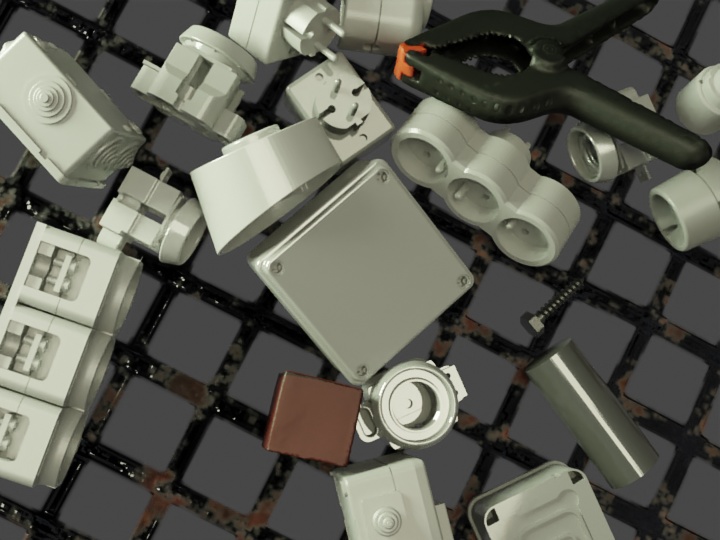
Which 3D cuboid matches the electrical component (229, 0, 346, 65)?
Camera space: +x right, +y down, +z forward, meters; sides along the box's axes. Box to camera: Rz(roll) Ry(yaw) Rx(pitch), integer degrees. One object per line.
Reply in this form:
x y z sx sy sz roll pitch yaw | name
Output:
-0.039 -0.168 0.715 0.077 0.065 0.047 40 41 21 | electrical component

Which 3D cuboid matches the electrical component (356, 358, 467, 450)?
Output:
0.034 0.090 0.720 0.078 0.057 0.058 -23 87 -8 | electrical component

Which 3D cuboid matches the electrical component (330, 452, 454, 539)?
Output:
0.021 0.154 0.692 0.061 0.096 0.061 -13 86 -8 | electrical component

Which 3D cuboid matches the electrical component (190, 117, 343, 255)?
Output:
-0.060 -0.057 0.698 0.099 0.099 0.064 -25 97 -8 | electrical component

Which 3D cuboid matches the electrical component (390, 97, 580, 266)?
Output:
0.095 -0.072 0.747 0.138 0.052 0.073 38 57 -2 | electrical component

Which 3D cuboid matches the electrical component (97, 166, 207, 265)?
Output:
-0.135 -0.034 0.719 0.055 0.048 0.066 27 82 4 | electrical component

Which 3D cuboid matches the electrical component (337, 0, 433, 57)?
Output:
0.020 -0.200 0.748 0.059 0.054 0.095 7 84 -6 | electrical component

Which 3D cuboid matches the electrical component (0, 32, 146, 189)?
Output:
-0.191 -0.101 0.693 0.048 0.100 0.099 -42 90 4 | electrical component

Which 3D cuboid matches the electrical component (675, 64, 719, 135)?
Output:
0.256 -0.126 0.760 0.040 0.078 0.040 5 71 -13 | electrical component

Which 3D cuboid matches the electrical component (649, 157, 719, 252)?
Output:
0.237 -0.045 0.759 0.047 0.055 0.055 -26 88 -5 | electrical component

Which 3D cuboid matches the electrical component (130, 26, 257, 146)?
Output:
-0.105 -0.127 0.725 0.078 0.058 0.057 29 83 3 | electrical component

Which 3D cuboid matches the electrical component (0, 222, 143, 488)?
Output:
-0.194 0.055 0.680 0.062 0.089 0.150 20 83 -4 | electrical component

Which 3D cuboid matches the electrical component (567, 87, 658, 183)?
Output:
0.181 -0.090 0.761 0.055 0.048 0.066 -23 87 -16 | electrical component

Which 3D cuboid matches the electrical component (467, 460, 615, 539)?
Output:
0.129 0.193 0.721 0.078 0.057 0.113 -24 88 -8 | electrical component

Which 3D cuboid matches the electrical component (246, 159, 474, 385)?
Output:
0.000 0.000 0.714 0.109 0.056 0.108 -41 106 -9 | electrical component

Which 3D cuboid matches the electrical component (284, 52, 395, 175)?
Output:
-0.013 -0.109 0.724 0.047 0.077 0.065 -36 89 -9 | electrical component
